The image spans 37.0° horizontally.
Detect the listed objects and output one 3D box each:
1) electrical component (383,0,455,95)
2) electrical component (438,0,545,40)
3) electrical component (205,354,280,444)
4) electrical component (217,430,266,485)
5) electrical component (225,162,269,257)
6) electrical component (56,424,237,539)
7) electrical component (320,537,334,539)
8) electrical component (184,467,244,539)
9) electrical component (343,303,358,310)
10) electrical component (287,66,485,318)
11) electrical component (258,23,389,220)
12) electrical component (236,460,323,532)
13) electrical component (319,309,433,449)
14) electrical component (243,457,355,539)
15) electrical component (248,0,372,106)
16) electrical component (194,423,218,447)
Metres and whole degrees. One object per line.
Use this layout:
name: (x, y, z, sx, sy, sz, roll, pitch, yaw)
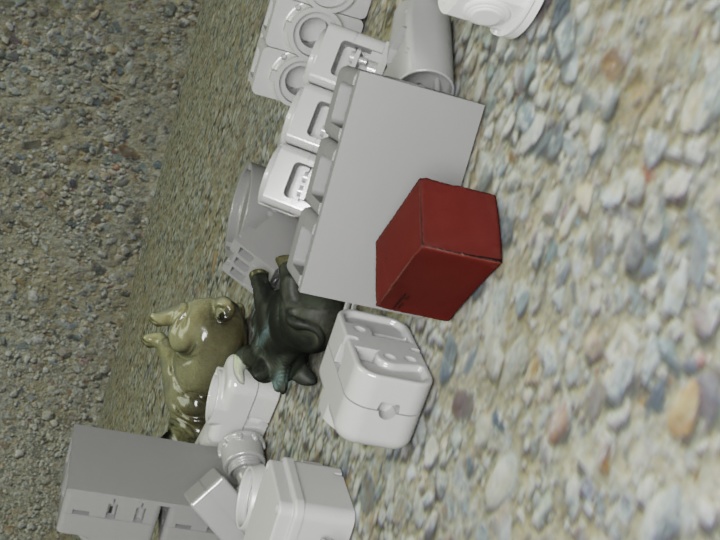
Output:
electrical component: (0.040, -0.149, 0.799, 0.079, 0.043, 0.077, 124, 153, -51)
electrical component: (0.085, -0.187, 0.663, 0.080, 0.051, 0.080, -168, 90, -74)
electrical component: (-0.123, 0.135, 1.103, 0.053, 0.059, 0.095, -99, 27, -51)
electrical component: (-0.114, 0.192, 1.060, 0.062, 0.048, 0.048, -108, 34, -47)
electrical component: (-0.106, -0.060, 1.187, 0.108, 0.060, 0.108, -168, 90, -74)
electrical component: (-0.198, 0.221, 1.064, 0.105, 0.186, 0.060, -112, 38, -62)
electrical component: (-0.028, 0.226, 0.748, 0.077, 0.044, 0.079, 148, 132, -68)
electrical component: (-0.101, 0.210, 0.967, 0.076, 0.083, 0.047, -41, 11, -13)
electrical component: (0.000, 0.000, 0.820, 0.077, 0.044, 0.079, -133, 57, -71)
electrical component: (0.014, -0.054, 0.733, 0.061, 0.089, 0.150, -132, 56, -70)
electrical component: (-0.025, -0.112, 0.867, 0.089, 0.062, 0.150, 26, -95, -84)
electrical component: (-0.068, 0.191, 0.883, 0.058, 0.057, 0.078, -111, 37, -62)
electrical component: (0.007, 0.075, 0.724, 0.095, 0.054, 0.059, -113, 39, -63)
electrical component: (-0.052, 0.208, 0.817, 0.078, 0.057, 0.113, -119, 44, -66)
electrical component: (-0.048, -0.242, 1.078, 0.061, 0.089, 0.150, -113, 38, -63)
electrical component: (-0.147, 0.184, 1.158, 0.055, 0.055, 0.047, -103, 33, -55)
